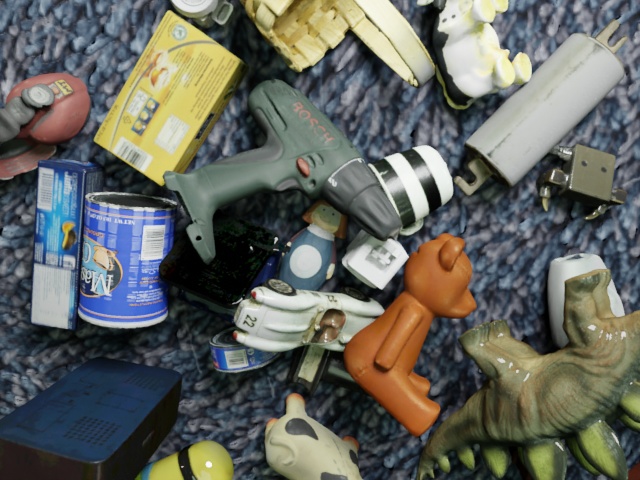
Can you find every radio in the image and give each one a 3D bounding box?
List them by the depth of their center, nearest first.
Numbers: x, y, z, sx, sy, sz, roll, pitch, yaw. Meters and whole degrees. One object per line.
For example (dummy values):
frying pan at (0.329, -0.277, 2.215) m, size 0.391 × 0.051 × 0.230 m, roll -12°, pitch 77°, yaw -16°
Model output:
radio at (-0.256, 0.211, 0.612) m, size 0.131 × 0.229 × 0.073 m, roll 10°, pitch 97°, yaw 3°

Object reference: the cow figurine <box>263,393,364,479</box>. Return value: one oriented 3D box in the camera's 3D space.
cow figurine at (0.014, 0.297, 0.674) m, size 0.195 × 0.127 × 0.085 m, roll 41°, pitch 102°, yaw -4°

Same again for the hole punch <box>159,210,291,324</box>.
hole punch at (-0.113, 0.034, 0.644) m, size 0.142 × 0.092 × 0.116 m, roll 20°, pitch 60°, yaw 16°

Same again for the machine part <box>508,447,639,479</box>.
machine part at (0.363, 0.258, 0.679) m, size 0.201 × 0.087 × 0.200 m, roll 19°, pitch 101°, yaw -1°

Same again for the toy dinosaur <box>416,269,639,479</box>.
toy dinosaur at (0.241, 0.179, 0.606) m, size 0.471 × 0.105 × 0.198 m, roll -46°, pitch 59°, yaw 43°

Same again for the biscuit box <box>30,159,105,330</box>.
biscuit box at (-0.308, 0.004, 0.657) m, size 0.059 × 0.063 × 0.202 m, roll 9°, pitch 101°, yaw 0°

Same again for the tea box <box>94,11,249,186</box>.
tea box at (-0.169, -0.158, 0.619) m, size 0.098 × 0.068 × 0.169 m, roll 35°, pitch 99°, yaw -6°

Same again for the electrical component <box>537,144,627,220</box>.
electrical component at (0.309, -0.068, 0.640) m, size 0.102 × 0.045 × 0.078 m, roll 11°, pitch 73°, yaw -3°

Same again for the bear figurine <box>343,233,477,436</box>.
bear figurine at (0.121, 0.095, 0.608) m, size 0.132 × 0.120 × 0.196 m, roll 41°, pitch 92°, yaw 0°

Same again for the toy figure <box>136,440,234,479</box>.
toy figure at (-0.202, 0.324, 0.708) m, size 0.180 × 0.082 × 0.089 m, roll -14°, pitch 102°, yaw 7°

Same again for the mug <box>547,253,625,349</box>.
mug at (0.315, 0.072, 0.637) m, size 0.081 × 0.109 × 0.107 m, roll -12°, pitch 90°, yaw 0°

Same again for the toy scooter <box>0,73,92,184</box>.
toy scooter at (-0.345, -0.119, 0.598) m, size 0.184 × 0.135 × 0.075 m, roll -39°, pitch 96°, yaw 7°

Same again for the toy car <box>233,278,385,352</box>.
toy car at (-0.009, 0.092, 0.625) m, size 0.201 × 0.056 × 0.073 m, roll 9°, pitch 114°, yaw -40°

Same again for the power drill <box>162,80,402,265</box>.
power drill at (-0.051, -0.055, 0.583) m, size 0.207 × 0.086 × 0.232 m, roll -30°, pitch 73°, yaw -2°

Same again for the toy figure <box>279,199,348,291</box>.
toy figure at (0.000, -0.002, 0.653) m, size 0.064 × 0.058 × 0.154 m, roll 22°, pitch 99°, yaw -22°

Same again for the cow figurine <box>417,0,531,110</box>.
cow figurine at (0.157, -0.234, 0.595) m, size 0.068 × 0.098 × 0.167 m, roll -30°, pitch 100°, yaw -38°

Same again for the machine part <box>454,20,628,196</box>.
machine part at (0.250, -0.143, 0.609) m, size 0.079 × 0.079 × 0.243 m, roll 42°, pitch 98°, yaw -6°

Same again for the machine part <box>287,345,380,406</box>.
machine part at (0.031, 0.169, 0.695) m, size 0.139 × 0.039 × 0.084 m, roll 17°, pitch 92°, yaw 0°
